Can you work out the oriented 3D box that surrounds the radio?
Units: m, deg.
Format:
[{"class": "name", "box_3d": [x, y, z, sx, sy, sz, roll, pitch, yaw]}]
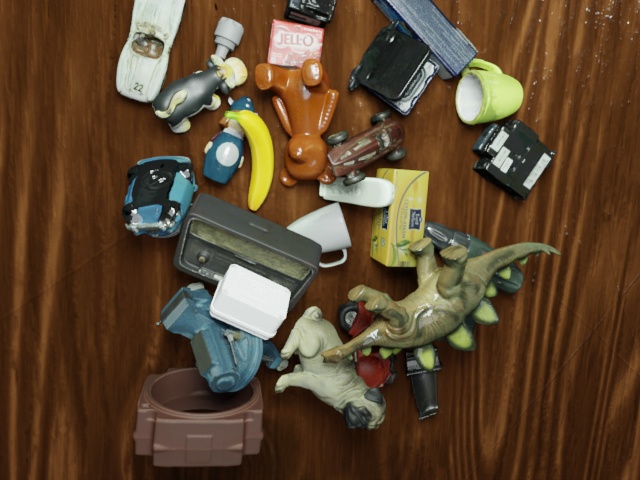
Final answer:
[{"class": "radio", "box_3d": [-0.124, 0.026, 0.906, 0.229, 0.073, 0.131, 25, 126, -9]}]

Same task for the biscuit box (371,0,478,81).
[{"class": "biscuit box", "box_3d": [0.181, -0.375, 0.941, 0.202, 0.059, 0.063, 43, 90, -14]}]

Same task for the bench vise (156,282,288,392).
[{"class": "bench vise", "box_3d": [-0.152, 0.173, 0.923, 0.240, 0.224, 0.129, 28, 99, -43]}]

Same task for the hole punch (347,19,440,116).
[{"class": "hole punch", "box_3d": [0.133, -0.292, 0.936, 0.116, 0.092, 0.142, 39, 102, 26]}]

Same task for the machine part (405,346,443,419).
[{"class": "machine part", "box_3d": [0.207, 0.280, 1.055, 0.084, 0.039, 0.138, -8, 98, -14]}]

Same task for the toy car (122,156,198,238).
[{"class": "toy car", "box_3d": [-0.255, -0.058, 0.881, 0.109, 0.162, 0.102, -6, 141, 2]}]

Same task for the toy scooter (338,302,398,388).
[{"class": "toy scooter", "box_3d": [0.106, 0.201, 1.002, 0.135, 0.075, 0.183, -4, 97, 0]}]

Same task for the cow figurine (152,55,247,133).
[{"class": "cow figurine", "box_3d": [-0.194, -0.247, 0.873, 0.167, 0.098, 0.068, -37, 96, -3]}]

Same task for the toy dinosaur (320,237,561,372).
[{"class": "toy dinosaur", "box_3d": [0.213, 0.095, 0.913, 0.471, 0.105, 0.198, -30, 118, -7]}]

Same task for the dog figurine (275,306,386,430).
[{"class": "dog figurine", "box_3d": [0.037, 0.222, 0.933, 0.191, 0.121, 0.172, 16, 113, 20]}]

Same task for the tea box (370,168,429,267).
[{"class": "tea box", "box_3d": [0.140, -0.042, 0.964, 0.068, 0.098, 0.169, 3, 96, -12]}]

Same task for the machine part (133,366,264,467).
[{"class": "machine part", "box_3d": [-0.198, 0.285, 0.897, 0.201, 0.201, 0.087, 4, 98, -10]}]

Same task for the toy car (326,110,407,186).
[{"class": "toy car", "box_3d": [0.085, -0.159, 0.911, 0.202, 0.053, 0.089, -34, 108, -45]}]

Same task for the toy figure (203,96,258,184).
[{"class": "toy figure", "box_3d": [-0.149, -0.172, 0.915, 0.064, 0.058, 0.154, 21, 93, -51]}]

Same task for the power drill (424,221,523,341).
[{"class": "power drill", "box_3d": [0.260, 0.091, 1.022, 0.232, 0.086, 0.207, 19, 87, -15]}]

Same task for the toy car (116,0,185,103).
[{"class": "toy car", "box_3d": [-0.273, -0.323, 0.868, 0.073, 0.056, 0.201, 16, 96, -12]}]

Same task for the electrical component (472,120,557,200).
[{"class": "electrical component", "box_3d": [0.357, -0.157, 1.007, 0.134, 0.058, 0.115, 35, 89, -13]}]

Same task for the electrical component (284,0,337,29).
[{"class": "electrical component", "box_3d": [-0.036, -0.395, 0.891, 0.119, 0.075, 0.047, 13, 95, -16]}]

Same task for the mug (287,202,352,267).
[{"class": "mug", "box_3d": [-0.002, -0.003, 0.959, 0.107, 0.081, 0.109, -14, 110, 5]}]

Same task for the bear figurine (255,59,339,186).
[{"class": "bear figurine", "box_3d": [-0.034, -0.188, 0.900, 0.120, 0.132, 0.195, 4, 95, 19]}]
